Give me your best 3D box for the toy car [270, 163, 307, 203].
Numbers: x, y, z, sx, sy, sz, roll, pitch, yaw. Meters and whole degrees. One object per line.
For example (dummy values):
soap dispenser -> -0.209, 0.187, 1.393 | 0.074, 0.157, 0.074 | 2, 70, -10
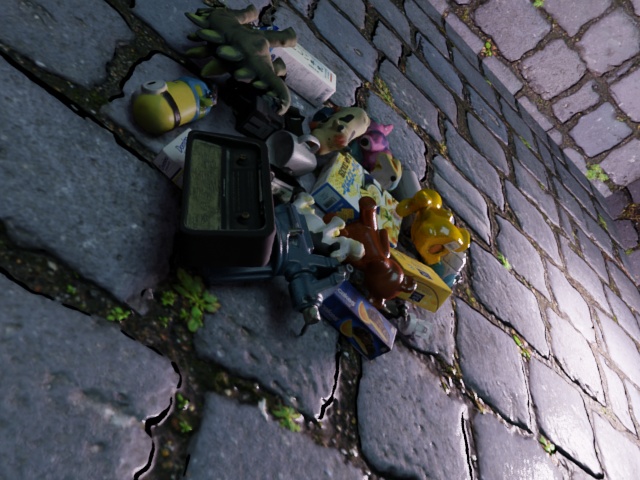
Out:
toy car -> -0.091, -0.114, 1.007 | 0.074, 0.056, 0.201 | 55, 17, 27

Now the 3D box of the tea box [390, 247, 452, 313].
tea box -> 0.195, 0.085, 1.170 | 0.169, 0.068, 0.098 | 26, 18, -37

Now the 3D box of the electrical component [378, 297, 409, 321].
electrical component -> 0.141, 0.132, 1.115 | 0.102, 0.045, 0.078 | 30, 43, -29

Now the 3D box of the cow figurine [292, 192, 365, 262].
cow figurine -> -0.001, -0.003, 1.006 | 0.167, 0.068, 0.098 | 39, 67, 13

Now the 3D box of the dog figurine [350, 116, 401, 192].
dog figurine -> 0.145, -0.225, 1.367 | 0.191, 0.108, 0.219 | 49, 33, -6

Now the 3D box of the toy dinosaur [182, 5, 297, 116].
toy dinosaur -> -0.152, -0.366, 1.052 | 0.198, 0.105, 0.472 | -18, 46, -32

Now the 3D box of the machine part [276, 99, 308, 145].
machine part -> -0.060, -0.255, 1.213 | 0.084, 0.039, 0.139 | 20, 46, -46

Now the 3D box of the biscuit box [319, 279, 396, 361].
biscuit box -> 0.053, 0.132, 1.000 | 0.202, 0.059, 0.063 | 44, 37, -13

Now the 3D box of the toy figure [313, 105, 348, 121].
toy figure -> 0.035, -0.305, 1.346 | 0.058, 0.064, 0.154 | 22, 24, 20

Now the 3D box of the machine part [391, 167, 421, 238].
machine part -> 0.232, -0.093, 1.379 | 0.079, 0.079, 0.243 | 17, 49, -41

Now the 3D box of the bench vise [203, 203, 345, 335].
bench vise -> -0.089, 0.042, 0.874 | 0.240, 0.129, 0.223 | -2, 71, -27

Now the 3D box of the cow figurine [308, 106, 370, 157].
cow figurine -> 0.043, -0.242, 1.208 | 0.195, 0.127, 0.085 | -39, 121, -41

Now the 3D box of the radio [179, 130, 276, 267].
radio -> -0.139, -0.064, 0.802 | 0.131, 0.073, 0.230 | 4, 47, -14

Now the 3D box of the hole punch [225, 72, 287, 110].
hole punch -> -0.139, -0.315, 1.147 | 0.116, 0.092, 0.142 | 15, 47, -3

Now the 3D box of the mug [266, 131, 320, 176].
mug -> -0.047, -0.180, 1.114 | 0.107, 0.109, 0.081 | 17, 45, -57

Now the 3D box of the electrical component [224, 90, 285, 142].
electrical component -> -0.137, -0.252, 1.090 | 0.119, 0.075, 0.048 | 31, 40, -36

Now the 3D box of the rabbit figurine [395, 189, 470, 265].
rabbit figurine -> 0.248, -0.050, 1.248 | 0.162, 0.122, 0.173 | 29, 46, -35

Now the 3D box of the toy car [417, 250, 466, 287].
toy car -> 0.312, 0.044, 1.337 | 0.109, 0.103, 0.162 | 42, 39, -19

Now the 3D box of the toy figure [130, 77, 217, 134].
toy figure -> -0.249, -0.240, 0.948 | 0.089, 0.082, 0.180 | 57, 32, 2

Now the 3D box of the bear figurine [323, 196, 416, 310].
bear figurine -> 0.099, 0.029, 1.063 | 0.131, 0.120, 0.196 | 69, -4, -45
